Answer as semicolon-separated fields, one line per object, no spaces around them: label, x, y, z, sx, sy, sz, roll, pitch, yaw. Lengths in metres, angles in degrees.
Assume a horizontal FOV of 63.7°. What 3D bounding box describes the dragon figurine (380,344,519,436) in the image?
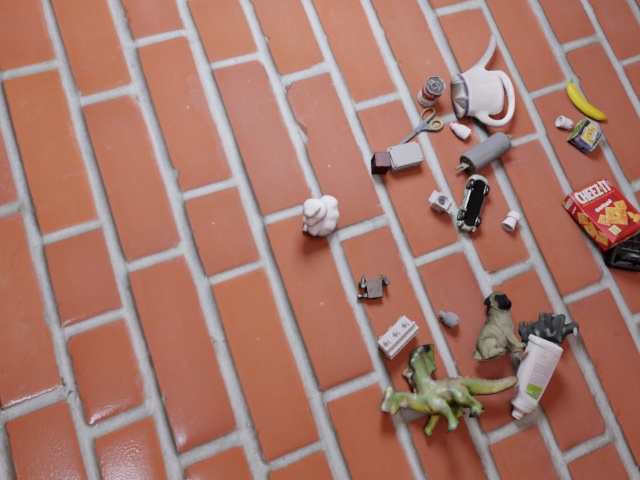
dragon figurine;0.366;0.425;1.543;0.413;0.245;0.120;-27;-17;-13

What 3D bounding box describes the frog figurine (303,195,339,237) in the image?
frog figurine;0.005;-0.080;1.588;0.123;0.139;0.158;39;-14;1

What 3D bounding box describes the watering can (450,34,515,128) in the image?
watering can;0.560;-0.554;1.804;0.225;0.351;0.103;-7;-11;-9
